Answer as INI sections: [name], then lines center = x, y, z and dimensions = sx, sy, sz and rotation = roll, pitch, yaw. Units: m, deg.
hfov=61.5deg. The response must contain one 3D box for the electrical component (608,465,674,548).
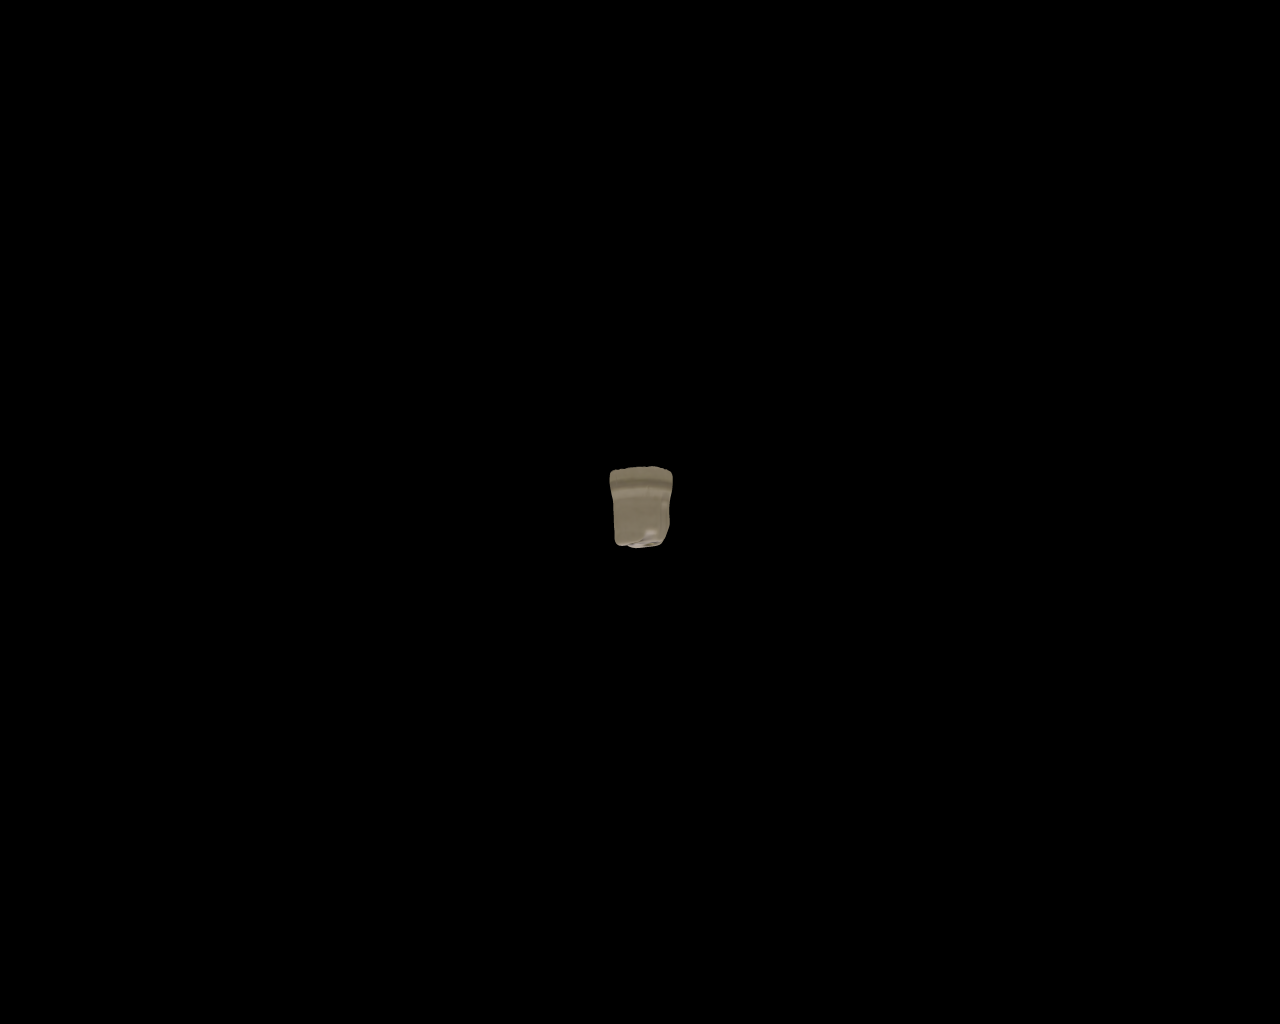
[electrical component]
center = 0.001, -0.003, 0.650
dimensions = 0.040, 0.046, 0.040
rotation = 0, -7, 0
